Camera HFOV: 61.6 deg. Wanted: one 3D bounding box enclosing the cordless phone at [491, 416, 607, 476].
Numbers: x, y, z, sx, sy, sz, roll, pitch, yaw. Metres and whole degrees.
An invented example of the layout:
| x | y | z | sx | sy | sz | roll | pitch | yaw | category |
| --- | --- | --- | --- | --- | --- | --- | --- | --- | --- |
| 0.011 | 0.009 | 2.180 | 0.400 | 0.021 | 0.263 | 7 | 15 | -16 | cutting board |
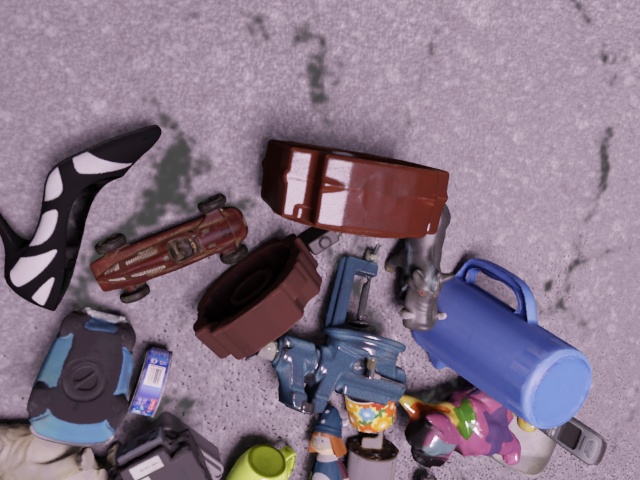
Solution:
| x | y | z | sx | sy | sz | roll | pitch | yaw | category |
| --- | --- | --- | --- | --- | --- | --- | --- | --- | --- |
| 0.359 | 0.320 | 0.847 | 0.088 | 0.184 | 0.146 | 17 | 96 | -24 | cordless phone |

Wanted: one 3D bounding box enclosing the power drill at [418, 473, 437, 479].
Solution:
| x | y | z | sx | sy | sz | roll | pitch | yaw | category |
| --- | --- | --- | --- | --- | --- | --- | --- | --- | --- |
| 0.246 | 0.492 | 0.907 | 0.207 | 0.086 | 0.231 | 2 | 103 | -21 | power drill |

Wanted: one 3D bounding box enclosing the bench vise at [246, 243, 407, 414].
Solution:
| x | y | z | sx | sy | sz | roll | pitch | yaw | category |
| --- | --- | --- | --- | --- | --- | --- | --- | --- | --- |
| 0.028 | 0.121 | 0.745 | 0.224 | 0.129 | 0.240 | 16 | 75 | -7 | bench vise |

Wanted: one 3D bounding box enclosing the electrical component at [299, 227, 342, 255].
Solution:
| x | y | z | sx | sy | sz | roll | pitch | yaw | category |
| --- | --- | --- | --- | --- | --- | --- | --- | --- | --- |
| -0.002 | -0.002 | 0.733 | 0.094 | 0.063 | 0.021 | -32 | 109 | -7 | electrical component |

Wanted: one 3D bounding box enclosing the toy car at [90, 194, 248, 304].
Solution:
| x | y | z | sx | sy | sz | roll | pitch | yaw | category |
| --- | --- | --- | --- | --- | --- | --- | --- | --- | --- |
| -0.189 | 0.013 | 0.688 | 0.202 | 0.053 | 0.089 | -22 | 110 | -12 | toy car |

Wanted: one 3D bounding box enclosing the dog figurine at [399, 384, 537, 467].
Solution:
| x | y | z | sx | sy | sz | roll | pitch | yaw | category |
| --- | --- | --- | --- | --- | --- | --- | --- | --- | --- |
| 0.221 | 0.253 | 0.810 | 0.219 | 0.109 | 0.191 | 25 | 89 | -31 | dog figurine |

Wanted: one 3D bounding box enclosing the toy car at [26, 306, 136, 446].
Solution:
| x | y | z | sx | sy | sz | roll | pitch | yaw | category |
| --- | --- | --- | --- | --- | --- | --- | --- | --- | --- |
| -0.293 | 0.169 | 0.659 | 0.109 | 0.103 | 0.161 | 18 | 58 | -28 | toy car |

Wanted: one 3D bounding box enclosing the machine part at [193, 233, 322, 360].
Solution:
| x | y | z | sx | sy | sz | roll | pitch | yaw | category |
| --- | --- | --- | --- | --- | --- | --- | --- | --- | --- |
| -0.076 | 0.069 | 0.668 | 0.179 | 0.179 | 0.056 | -40 | 111 | -5 | machine part |

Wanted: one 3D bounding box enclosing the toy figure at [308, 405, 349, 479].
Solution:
| x | y | z | sx | sy | sz | roll | pitch | yaw | category |
| --- | --- | --- | --- | --- | --- | --- | --- | --- | --- |
| 0.014 | 0.324 | 0.790 | 0.064 | 0.058 | 0.154 | -3 | 87 | 4 | toy figure |

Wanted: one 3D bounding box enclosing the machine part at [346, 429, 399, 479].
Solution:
| x | y | z | sx | sy | sz | roll | pitch | yaw | category |
| --- | --- | --- | --- | --- | --- | --- | --- | --- | --- |
| 0.074 | 0.397 | 0.835 | 0.079 | 0.079 | 0.243 | 4 | 100 | -17 | machine part |

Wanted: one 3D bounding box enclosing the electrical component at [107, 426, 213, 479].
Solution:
| x | y | z | sx | sy | sz | roll | pitch | yaw | category |
| --- | --- | --- | --- | --- | --- | --- | --- | --- | --- |
| -0.200 | 0.308 | 0.682 | 0.115 | 0.058 | 0.134 | -24 | 107 | -13 | electrical component |

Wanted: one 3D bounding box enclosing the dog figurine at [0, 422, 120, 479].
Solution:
| x | y | z | sx | sy | sz | roll | pitch | yaw | category |
| --- | --- | --- | --- | --- | --- | --- | --- | --- | --- |
| -0.367 | 0.300 | 0.684 | 0.191 | 0.121 | 0.172 | -2 | 100 | -2 | dog figurine |

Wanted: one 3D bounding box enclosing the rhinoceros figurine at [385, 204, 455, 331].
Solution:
| x | y | z | sx | sy | sz | roll | pitch | yaw | category |
| --- | --- | --- | --- | --- | --- | --- | --- | --- | --- |
| 0.148 | 0.032 | 0.761 | 0.073 | 0.112 | 0.190 | 6 | 92 | -20 | rhinoceros figurine |

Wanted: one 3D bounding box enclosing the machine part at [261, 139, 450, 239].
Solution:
| x | y | z | sx | sy | sz | roll | pitch | yaw | category |
| --- | --- | --- | --- | --- | --- | --- | --- | --- | --- |
| 0.036 | -0.064 | 0.658 | 0.201 | 0.201 | 0.087 | 7 | 102 | -19 | machine part |

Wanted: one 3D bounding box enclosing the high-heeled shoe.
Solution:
| x | y | z | sx | sy | sz | roll | pitch | yaw | category |
| --- | --- | --- | --- | --- | --- | --- | --- | --- | --- |
| -0.270 | -0.024 | 0.638 | 0.249 | 0.086 | 0.145 | -29 | 106 | 0 | high-heeled shoe |
